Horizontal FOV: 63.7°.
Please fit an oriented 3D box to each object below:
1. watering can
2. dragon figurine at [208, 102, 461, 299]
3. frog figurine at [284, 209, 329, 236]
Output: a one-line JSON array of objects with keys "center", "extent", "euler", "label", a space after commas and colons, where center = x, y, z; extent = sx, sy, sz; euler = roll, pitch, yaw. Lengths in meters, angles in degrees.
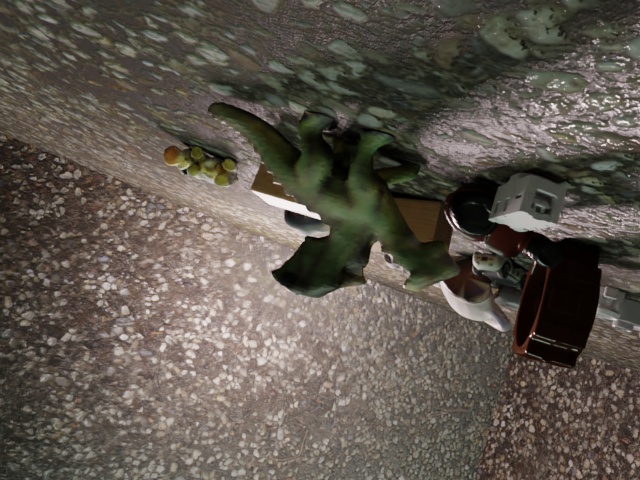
[{"center": [0.360, 0.113, 1.376], "extent": [0.353, 0.104, 0.220], "euler": [42, 172, 36], "label": "watering can"}, {"center": [0.000, -0.040, 0.727], "extent": [0.411, 0.244, 0.121], "euler": [16, 175, 12], "label": "dragon figurine"}, {"center": [0.003, -0.054, 1.081], "extent": [0.136, 0.125, 0.157], "euler": [-25, 149, 15], "label": "frog figurine"}]
